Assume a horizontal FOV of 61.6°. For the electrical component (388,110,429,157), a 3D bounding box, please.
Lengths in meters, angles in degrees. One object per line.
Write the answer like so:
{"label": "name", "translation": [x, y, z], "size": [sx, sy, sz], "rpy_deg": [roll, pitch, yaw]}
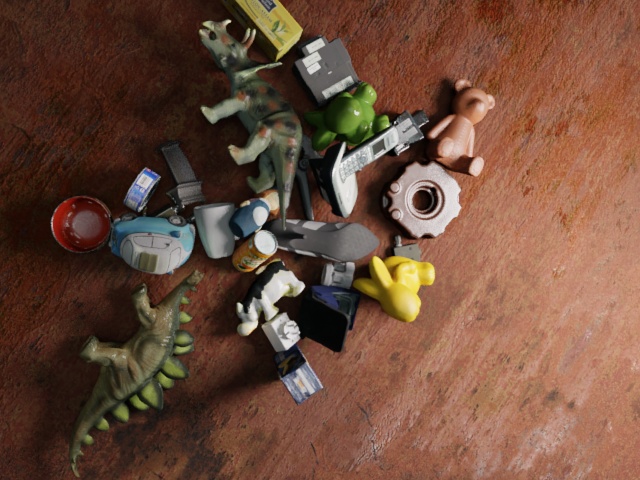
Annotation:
{"label": "electrical component", "translation": [0.190, -0.240, 1.168], "size": [0.119, 0.048, 0.074], "rpy_deg": [-31, 97, -6]}

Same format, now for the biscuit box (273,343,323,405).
{"label": "biscuit box", "translation": [-0.048, 0.258, 1.065], "size": [0.059, 0.203, 0.062], "rpy_deg": [-34, 96, -8]}

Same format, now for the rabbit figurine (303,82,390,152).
{"label": "rabbit figurine", "translation": [0.046, -0.247, 1.069], "size": [0.159, 0.170, 0.121], "rpy_deg": [-16, 90, 16]}

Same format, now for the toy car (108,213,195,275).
{"label": "toy car", "translation": [-0.321, 0.013, 1.031], "size": [0.161, 0.103, 0.109], "rpy_deg": [10, 120, -22]}

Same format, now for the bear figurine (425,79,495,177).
{"label": "bear figurine", "translation": [0.313, -0.245, 1.151], "size": [0.120, 0.132, 0.195], "rpy_deg": [30, 93, -17]}

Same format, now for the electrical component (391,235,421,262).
{"label": "electrical component", "translation": [0.193, 0.031, 1.191], "size": [0.063, 0.021, 0.094], "rpy_deg": [-12, 93, -9]}

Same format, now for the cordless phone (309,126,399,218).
{"label": "cordless phone", "translation": [0.082, -0.144, 1.079], "size": [0.184, 0.089, 0.146], "rpy_deg": [-31, 139, -9]}

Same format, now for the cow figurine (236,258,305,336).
{"label": "cow figurine", "translation": [-0.122, 0.119, 1.116], "size": [0.167, 0.068, 0.098], "rpy_deg": [-41, 93, -9]}

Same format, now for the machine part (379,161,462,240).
{"label": "machine part", "translation": [0.223, -0.087, 1.175], "size": [0.179, 0.056, 0.179], "rpy_deg": [0, 92, -11]}

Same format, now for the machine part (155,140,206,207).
{"label": "machine part", "translation": [-0.283, -0.135, 1.082], "size": [0.084, 0.039, 0.139], "rpy_deg": [-20, 86, -49]}

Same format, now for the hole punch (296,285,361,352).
{"label": "hole punch", "translation": [0.020, 0.153, 1.123], "size": [0.116, 0.092, 0.142], "rpy_deg": [23, 129, 17]}

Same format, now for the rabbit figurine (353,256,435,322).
{"label": "rabbit figurine", "translation": [0.158, 0.097, 1.102], "size": [0.162, 0.173, 0.122], "rpy_deg": [32, 114, -10]}

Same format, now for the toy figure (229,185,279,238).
{"label": "toy figure", "translation": [-0.120, -0.063, 1.089], "size": [0.058, 0.064, 0.154], "rpy_deg": [27, 51, 21]}

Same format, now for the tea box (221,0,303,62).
{"label": "tea box", "translation": [-0.119, -0.451, 1.081], "size": [0.068, 0.098, 0.169], "rpy_deg": [-44, 100, -5]}

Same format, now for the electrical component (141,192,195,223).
{"label": "electrical component", "translation": [-0.312, -0.045, 1.092], "size": [0.102, 0.045, 0.078], "rpy_deg": [-37, 126, -4]}

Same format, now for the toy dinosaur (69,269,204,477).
{"label": "toy dinosaur", "translation": [-0.375, 0.250, 1.062], "size": [0.198, 0.105, 0.471], "rpy_deg": [41, 90, -12]}

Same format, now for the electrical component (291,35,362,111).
{"label": "electrical component", "translation": [0.008, -0.357, 1.127], "size": [0.115, 0.058, 0.134], "rpy_deg": [-30, 97, -9]}

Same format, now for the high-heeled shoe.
{"label": "high-heeled shoe", "translation": [-0.002, -0.003, 1.150], "size": [0.248, 0.145, 0.086], "rpy_deg": [9, 90, -39]}

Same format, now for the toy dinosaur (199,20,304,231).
{"label": "toy dinosaur", "translation": [-0.108, -0.231, 1.053], "size": [0.192, 0.131, 0.405], "rpy_deg": [-34, 87, -1]}

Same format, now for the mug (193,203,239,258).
{"label": "mug", "translation": [-0.200, -0.021, 1.099], "size": [0.109, 0.081, 0.107], "rpy_deg": [-9, 102, -28]}
